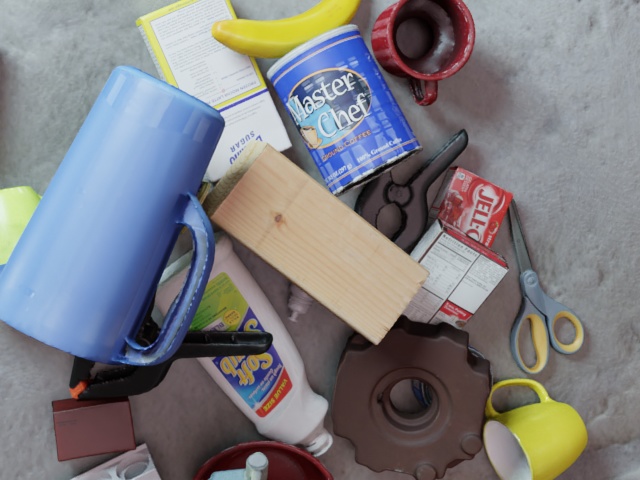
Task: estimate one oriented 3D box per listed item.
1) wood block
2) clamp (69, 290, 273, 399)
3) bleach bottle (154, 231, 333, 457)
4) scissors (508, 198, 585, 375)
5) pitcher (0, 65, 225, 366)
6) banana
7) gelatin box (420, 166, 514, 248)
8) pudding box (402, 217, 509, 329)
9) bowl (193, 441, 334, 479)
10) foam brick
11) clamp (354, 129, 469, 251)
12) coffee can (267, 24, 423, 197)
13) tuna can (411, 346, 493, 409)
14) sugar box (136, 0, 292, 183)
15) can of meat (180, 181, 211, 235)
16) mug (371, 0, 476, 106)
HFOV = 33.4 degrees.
[{"bbox_3d":[-0.007,0.001,1.044,0.206,0.090,0.091,38,86,-15],"label":"wood block"},{"bbox_3d":[-0.160,0.099,1.042,0.164,0.036,0.210,43,113,-11],"label":"clamp"},{"bbox_3d":[-0.064,0.118,1.098,0.102,0.068,0.250,-36,105,4],"label":"bleach bottle"},{"bbox_3d":[0.252,0.051,1.194,0.096,0.016,0.202,-2,96,-15],"label":"scissors"},{"bbox_3d":[-0.170,-0.018,0.925,0.149,0.145,0.243,26,91,-30],"label":"pitcher"},{"bbox_3d":[-0.022,-0.221,1.067,0.197,0.037,0.069,-34,110,-29],"label":"banana"},{"bbox_3d":[0.158,-0.026,1.155,0.073,0.030,0.089,25,90,-15],"label":"gelatin box"},{"bbox_3d":[0.131,0.045,1.135,0.090,0.039,0.114,31,108,-14],"label":"pudding box"},{"bbox_3d":[-0.058,0.269,1.109,0.162,0.055,0.162,0,107,-1],"label":"bowl"},{"bbox_3d":[-0.228,0.186,1.073,0.078,0.051,0.053,-6,96,-13],"label":"foam brick"},{"bbox_3d":[0.092,-0.053,1.129,0.120,0.039,0.171,6,96,1],"label":"clamp"},{"bbox_3d":[0.025,-0.127,1.059,0.102,0.103,0.140,-28,88,-10],"label":"coffee can"},{"bbox_3d":[0.145,0.154,1.169,0.086,0.034,0.086,-1,96,-13],"label":"tuna can"},{"bbox_3d":[-0.106,-0.156,1.070,0.093,0.048,0.176,-25,104,-11],"label":"sugar box"},{"bbox_3d":[-0.159,-0.052,1.039,0.084,0.102,0.057,30,89,-13],"label":"can of meat"},{"bbox_3d":[0.103,-0.196,1.097,0.093,0.081,0.117,-11,98,-13],"label":"mug"}]
